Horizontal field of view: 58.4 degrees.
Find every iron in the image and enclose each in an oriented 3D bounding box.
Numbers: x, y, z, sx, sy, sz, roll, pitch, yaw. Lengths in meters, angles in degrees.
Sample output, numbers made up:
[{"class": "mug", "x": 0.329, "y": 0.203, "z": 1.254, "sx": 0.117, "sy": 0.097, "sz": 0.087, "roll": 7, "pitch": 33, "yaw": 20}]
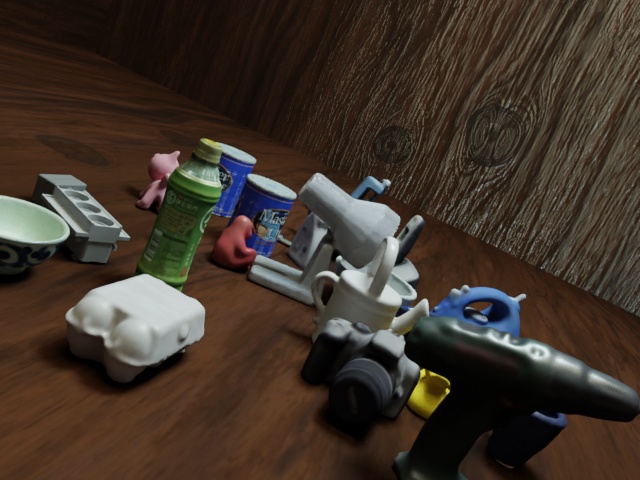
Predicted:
[{"class": "iron", "x": 0.296, "y": 0.148, "z": 1.114, "sx": 0.259, "sy": 0.141, "sz": 0.118, "roll": 15, "pitch": 16, "yaw": -34}]

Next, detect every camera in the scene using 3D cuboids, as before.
[{"class": "camera", "x": 0.049, "y": 0.162, "z": 0.718, "sx": 0.143, "sy": 0.101, "sz": 0.137, "roll": 28, "pitch": 14, "yaw": 14}]

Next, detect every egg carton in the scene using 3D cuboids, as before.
[{"class": "egg carton", "x": -0.194, "y": 0.093, "z": 0.622, "sx": 0.107, "sy": 0.069, "sz": 0.150, "roll": 27, "pitch": 14, "yaw": 11}]

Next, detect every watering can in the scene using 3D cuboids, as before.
[{"class": "watering can", "x": 0.077, "y": 0.087, "z": 0.851, "sx": 0.173, "sy": 0.194, "sz": 0.100, "roll": 19, "pitch": 15, "yaw": -22}]

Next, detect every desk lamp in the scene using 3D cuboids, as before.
[{"class": "desk lamp", "x": 0.009, "y": 0.004, "z": 1.005, "sx": 0.203, "sy": 0.213, "sz": 0.118, "roll": 23, "pitch": 14, "yaw": -7}]

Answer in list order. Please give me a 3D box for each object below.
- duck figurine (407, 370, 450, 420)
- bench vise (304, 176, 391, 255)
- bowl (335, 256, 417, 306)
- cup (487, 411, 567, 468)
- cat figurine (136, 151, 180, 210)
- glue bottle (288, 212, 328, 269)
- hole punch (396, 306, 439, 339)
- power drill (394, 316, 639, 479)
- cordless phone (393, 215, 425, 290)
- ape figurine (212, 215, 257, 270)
[{"class": "duck figurine", "x": 0.166, "y": 0.198, "z": 0.819, "sx": 0.077, "sy": 0.086, "sz": 0.105, "roll": 27, "pitch": 14, "yaw": 8}, {"class": "bench vise", "x": 0.061, "y": -0.065, "z": 1.340, "sx": 0.207, "sy": 0.220, "sz": 0.121, "roll": 25, "pitch": 14, "yaw": 3}, {"class": "bowl", "x": 0.095, "y": 0.098, "z": 1.093, "sx": 0.167, "sy": 0.075, "sz": 0.167, "roll": 23, "pitch": 14, "yaw": -6}, {"class": "cup", "x": 0.262, "y": 0.248, "z": 0.777, "sx": 0.092, "sy": 0.095, "sz": 0.117, "roll": 20, "pitch": 14, "yaw": -19}, {"class": "cat figurine", "x": -0.310, "y": -0.123, "z": 1.131, "sx": 0.067, "sy": 0.118, "sz": 0.127, "roll": 19, "pitch": 15, "yaw": -22}, {"class": "glue bottle", "x": -0.008, "y": -0.028, "z": 1.182, "sx": 0.037, "sy": 0.173, "sz": 0.078, "roll": 15, "pitch": 17, "yaw": -35}, {"class": "hole punch", "x": 0.162, "y": 0.148, "z": 0.987, "sx": 0.109, "sy": 0.091, "sz": 0.101, "roll": 22, "pitch": 14, "yaw": -12}, {"class": "power drill", "x": 0.179, "y": 0.190, "z": 0.606, "sx": 0.229, "sy": 0.208, "sz": 0.076, "roll": 29, "pitch": 14, "yaw": 16}, {"class": "cordless phone", "x": 0.174, "y": 0.038, "z": 1.221, "sx": 0.094, "sy": 0.185, "sz": 0.147, "roll": 21, "pitch": 14, "yaw": -13}, {"class": "ape figurine", "x": -0.145, "y": 0.001, "z": 1.004, "sx": 0.076, "sy": 0.092, "sz": 0.077, "roll": 12, "pitch": 19, "yaw": -43}]
